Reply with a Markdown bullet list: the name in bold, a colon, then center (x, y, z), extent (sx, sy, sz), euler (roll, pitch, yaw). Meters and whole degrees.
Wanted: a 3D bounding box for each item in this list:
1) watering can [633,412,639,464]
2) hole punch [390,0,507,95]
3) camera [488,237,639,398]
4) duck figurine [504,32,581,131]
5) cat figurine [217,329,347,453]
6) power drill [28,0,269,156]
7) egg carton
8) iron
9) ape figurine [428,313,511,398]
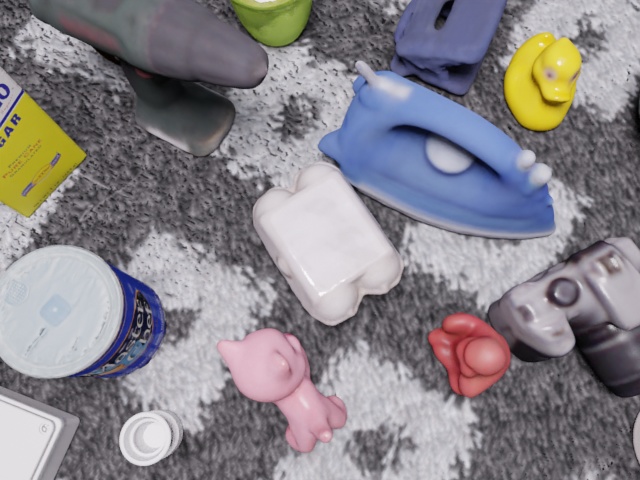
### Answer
- **watering can**: center (0.347, 0.181, 0.461), extent (0.101, 0.194, 0.173), euler (39, 79, 8)
- **hole punch**: center (0.134, -0.224, 0.607), extent (0.101, 0.091, 0.109), euler (23, 77, 4)
- **camera**: center (0.256, 0.080, 0.531), extent (0.143, 0.101, 0.137), euler (-28, 78, -7)
- **duck figurine**: center (0.241, -0.178, 0.600), extent (0.077, 0.086, 0.104), euler (3, 76, 0)
- **cat figurine**: center (-0.031, 0.128, 0.505), extent (0.067, 0.118, 0.127), euler (-39, 80, -9)
- **power drill**: center (-0.140, -0.158, 0.525), extent (0.229, 0.208, 0.076), euler (27, 78, 5)
- **egg carton**: center (0.005, 0.002, 0.561), extent (0.107, 0.069, 0.150), euler (-34, 79, -8)
- **iron**: center (0.131, -0.084, 0.547), extent (0.258, 0.141, 0.119), euler (27, 77, 5)
- **ape figurine**: center (0.143, 0.106, 0.527), extent (0.076, 0.092, 0.078), euler (12, 77, 2)
